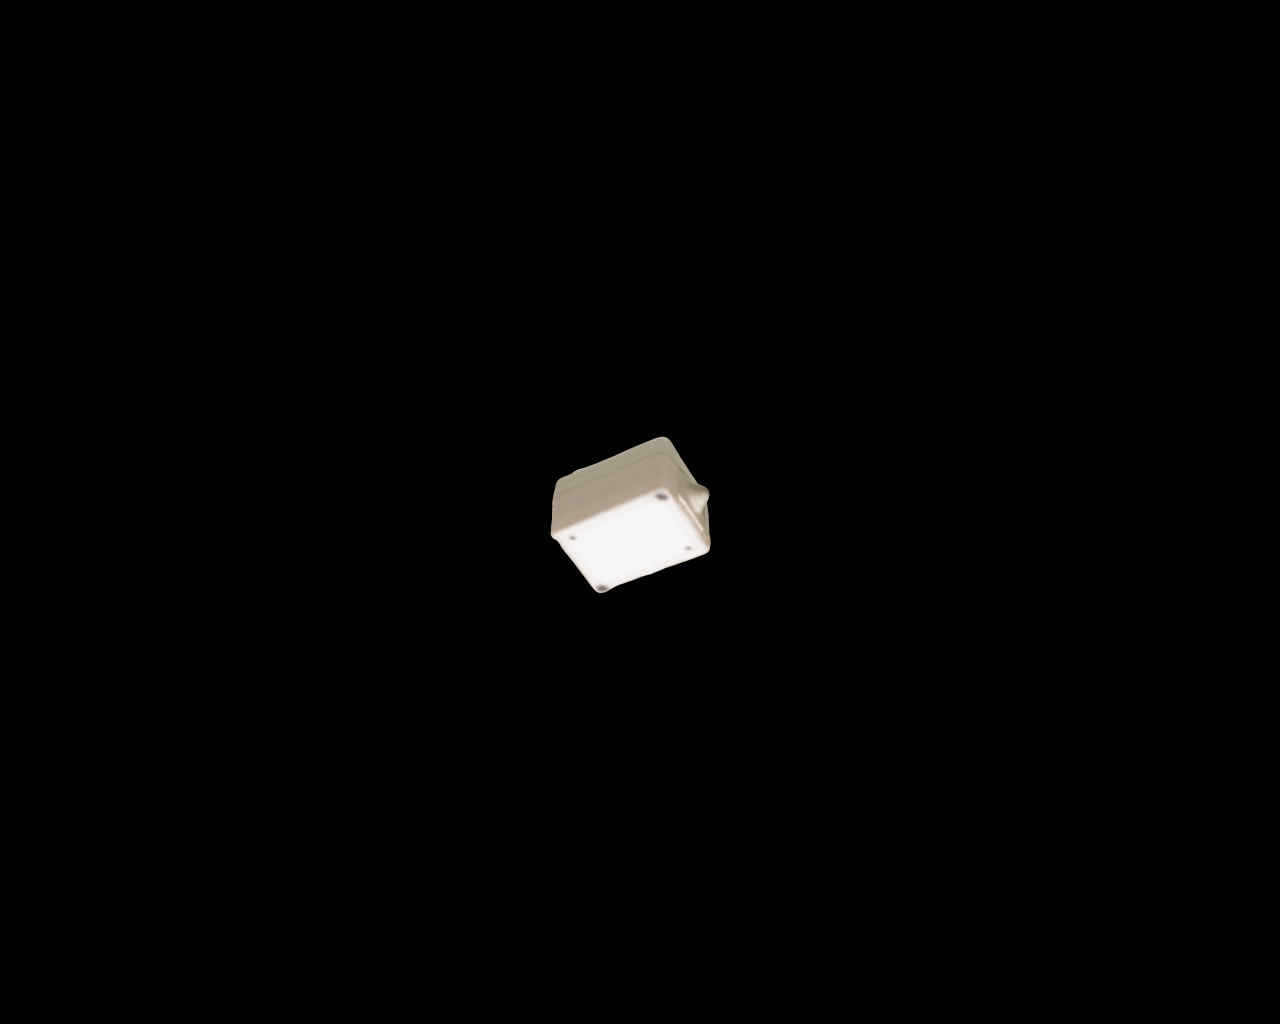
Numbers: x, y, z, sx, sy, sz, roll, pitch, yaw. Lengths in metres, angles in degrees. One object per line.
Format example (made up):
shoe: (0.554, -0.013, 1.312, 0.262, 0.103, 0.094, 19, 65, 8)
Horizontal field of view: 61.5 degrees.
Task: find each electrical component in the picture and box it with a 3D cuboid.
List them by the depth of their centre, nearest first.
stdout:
electrical component: (0.001, -0.003, 0.650, 0.096, 0.061, 0.061, -22, 38, 18)
